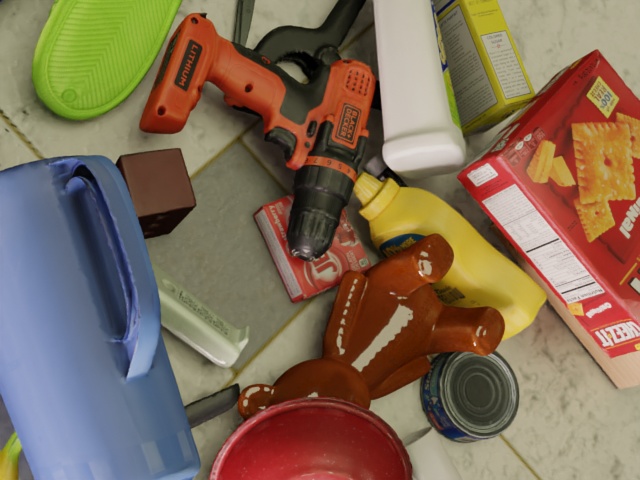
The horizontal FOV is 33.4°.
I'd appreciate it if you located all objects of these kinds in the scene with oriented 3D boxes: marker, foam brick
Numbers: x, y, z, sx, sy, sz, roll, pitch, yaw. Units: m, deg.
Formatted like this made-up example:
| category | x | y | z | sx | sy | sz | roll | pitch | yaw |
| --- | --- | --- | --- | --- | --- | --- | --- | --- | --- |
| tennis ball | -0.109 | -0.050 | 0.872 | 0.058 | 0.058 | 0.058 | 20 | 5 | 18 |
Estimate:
| category | x | y | z | sx | sy | sz | roll | pitch | yaw |
| --- | --- | --- | --- | --- | --- | --- | --- | --- | --- |
| marker | 0.087 | -0.030 | 0.988 | 0.121 | 0.020 | 0.020 | 47 | 62 | -6 |
| foam brick | -0.139 | -0.035 | 0.856 | 0.052 | 0.078 | 0.051 | -12 | 79 | -26 |

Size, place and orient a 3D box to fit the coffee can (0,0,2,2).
| category | x | y | z | sx | sy | sz | roll | pitch | yaw |
| --- | --- | --- | --- | --- | --- | --- | --- | --- | --- |
| coffee can | -0.267 | -0.246 | 0.845 | 0.103 | 0.103 | 0.140 | 44 | 63 | -7 |

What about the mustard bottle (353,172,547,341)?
| category | x | y | z | sx | sy | sz | roll | pitch | yaw |
| --- | --- | --- | --- | --- | --- | --- | --- | --- | --- |
| mustard bottle | 0.102 | 0.010 | 0.939 | 0.191 | 0.096 | 0.058 | 42 | 64 | -8 |

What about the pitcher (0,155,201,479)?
| category | x | y | z | sx | sy | sz | roll | pitch | yaw |
| --- | --- | --- | --- | --- | --- | --- | --- | --- | --- |
| pitcher | -0.167 | 0.067 | 0.746 | 0.145 | 0.149 | 0.243 | -22 | 79 | -3 |

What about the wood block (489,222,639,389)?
| category | x | y | z | sx | sy | sz | roll | pitch | yaw |
| --- | --- | --- | --- | --- | --- | --- | --- | --- | --- |
| wood block | 0.272 | 0.030 | 1.013 | 0.090 | 0.091 | 0.206 | -41 | 93 | -29 |

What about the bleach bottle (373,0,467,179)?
| category | x | y | z | sx | sy | sz | roll | pitch | yaw |
| --- | --- | --- | --- | --- | --- | --- | --- | --- | --- |
| bleach bottle | 0.078 | -0.186 | 0.946 | 0.068 | 0.102 | 0.251 | -10 | 79 | 13 |

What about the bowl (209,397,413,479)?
| category | x | y | z | sx | sy | sz | roll | pitch | yaw |
| --- | --- | --- | --- | --- | --- | --- | --- | --- | --- |
| bowl | -0.004 | 0.203 | 0.812 | 0.162 | 0.055 | 0.162 | -2 | 108 | -5 |

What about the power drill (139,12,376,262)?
| category | x | y | z | sx | sy | sz | roll | pitch | yaw |
| --- | --- | --- | --- | --- | --- | --- | --- | --- | --- |
| power drill | -0.051 | -0.092 | 0.891 | 0.187 | 0.057 | 0.184 | 22 | 68 | -20 |

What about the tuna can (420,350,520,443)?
| category | x | y | z | sx | sy | sz | roll | pitch | yaw |
| --- | --- | --- | --- | --- | --- | --- | --- | --- | --- |
| tuna can | 0.135 | 0.137 | 0.953 | 0.086 | 0.034 | 0.086 | 7 | 72 | -23 |

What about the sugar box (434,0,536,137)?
| category | x | y | z | sx | sy | sz | roll | pitch | yaw |
| --- | --- | --- | --- | --- | --- | --- | --- | --- | --- |
| sugar box | 0.135 | -0.194 | 1.015 | 0.048 | 0.093 | 0.176 | -14 | 81 | -27 |

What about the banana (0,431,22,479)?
| category | x | y | z | sx | sy | sz | roll | pitch | yaw |
| --- | --- | --- | --- | --- | --- | --- | --- | --- | --- |
| banana | -0.203 | 0.236 | 0.759 | 0.198 | 0.070 | 0.037 | 65 | 18 | 3 |

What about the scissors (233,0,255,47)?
| category | x | y | z | sx | sy | sz | roll | pitch | yaw |
| --- | --- | --- | --- | --- | --- | --- | --- | --- | --- |
| scissors | -0.078 | -0.267 | 0.985 | 0.096 | 0.016 | 0.201 | 28 | 66 | -13 |

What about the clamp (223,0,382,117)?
| category | x | y | z | sx | sy | sz | roll | pitch | yaw |
| --- | --- | --- | --- | --- | --- | --- | --- | --- | --- |
| clamp | 0.005 | -0.169 | 0.980 | 0.209 | 0.036 | 0.164 | -15 | 84 | -26 |

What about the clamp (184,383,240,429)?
| category | x | y | z | sx | sy | sz | roll | pitch | yaw |
| --- | --- | --- | --- | --- | --- | --- | --- | --- | --- |
| clamp | -0.156 | 0.138 | 0.821 | 0.120 | 0.039 | 0.171 | 41 | 64 | 5 |

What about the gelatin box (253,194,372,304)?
| category | x | y | z | sx | sy | sz | roll | pitch | yaw |
| --- | --- | --- | --- | --- | --- | --- | --- | --- | --- |
| gelatin box | -0.006 | 0.001 | 0.931 | 0.073 | 0.030 | 0.089 | -22 | 84 | -28 |

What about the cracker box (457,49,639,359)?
| category | x | y | z | sx | sy | sz | roll | pitch | yaw |
| --- | --- | --- | --- | --- | --- | --- | --- | --- | --- |
| cracker box | 0.247 | -0.032 | 0.926 | 0.213 | 0.072 | 0.164 | 49 | 62 | -5 |
